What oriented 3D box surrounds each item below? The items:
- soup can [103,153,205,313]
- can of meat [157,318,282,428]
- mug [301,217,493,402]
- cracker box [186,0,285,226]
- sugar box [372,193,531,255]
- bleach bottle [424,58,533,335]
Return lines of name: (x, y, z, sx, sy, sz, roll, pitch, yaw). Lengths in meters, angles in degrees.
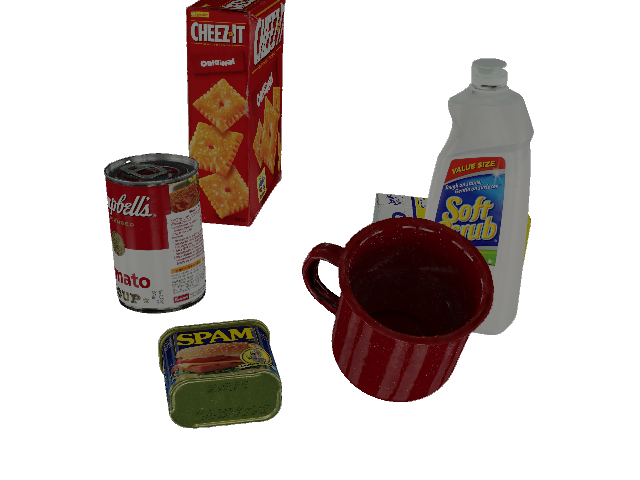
soup can: (-0.120, -0.006, 0.784, 0.068, 0.102, 0.068, -1, 22, 0)
can of meat: (-0.088, 0.117, 0.933, 0.102, 0.057, 0.084, -5, 27, -11)
mug: (0.041, 0.041, 0.658, 0.117, 0.093, 0.081, 25, -38, 11)
cracker box: (-0.082, -0.142, 1.091, 0.072, 0.214, 0.164, 6, 22, 8)
sugar box: (0.147, 0.002, 1.233, 0.176, 0.093, 0.048, 4, 23, -3)
bleach bottle: (0.138, -0.041, 0.967, 0.103, 0.251, 0.068, 13, 30, 26)
